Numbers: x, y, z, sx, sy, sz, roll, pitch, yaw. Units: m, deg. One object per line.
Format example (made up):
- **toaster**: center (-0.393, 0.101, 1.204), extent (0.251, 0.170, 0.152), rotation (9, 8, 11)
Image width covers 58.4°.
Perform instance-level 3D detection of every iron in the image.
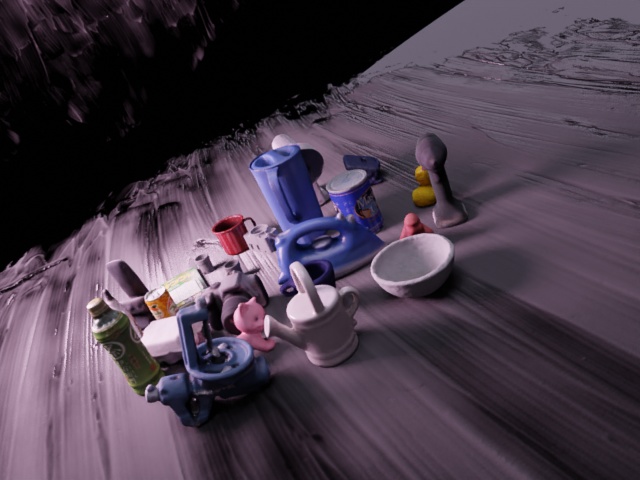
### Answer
- **iron**: center (0.012, 0.005, 1.282), extent (0.258, 0.142, 0.118), rotation (-20, 27, 5)

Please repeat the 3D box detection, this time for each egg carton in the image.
- **egg carton**: center (-0.320, 0.217, 1.233), extent (0.150, 0.069, 0.107), rotation (-15, 28, 15)

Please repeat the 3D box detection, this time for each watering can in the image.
- **watering can**: center (-0.014, 0.128, 1.022), extent (0.173, 0.194, 0.100), rotation (-38, 31, -27)

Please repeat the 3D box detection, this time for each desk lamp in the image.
- **desk lamp**: center (-0.059, -0.186, 1.597), extent (0.118, 0.214, 0.202), rotation (-29, 28, -10)

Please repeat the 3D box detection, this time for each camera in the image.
- **camera**: center (-0.194, 0.140, 1.241), extent (0.143, 0.101, 0.136), rotation (-19, 28, 7)

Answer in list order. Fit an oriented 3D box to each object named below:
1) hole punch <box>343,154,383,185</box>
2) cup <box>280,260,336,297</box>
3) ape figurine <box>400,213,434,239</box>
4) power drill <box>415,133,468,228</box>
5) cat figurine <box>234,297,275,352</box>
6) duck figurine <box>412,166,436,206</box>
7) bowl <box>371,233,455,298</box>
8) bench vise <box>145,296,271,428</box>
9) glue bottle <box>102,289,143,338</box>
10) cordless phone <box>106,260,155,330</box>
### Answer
- **hole punch**: center (0.122, -0.207, 1.631), extent (0.101, 0.091, 0.108), rotation (-20, 28, 7)
- **cup**: center (-0.015, 0.107, 1.171), extent (0.118, 0.095, 0.091), rotation (-24, 27, -3)
- **ape figurine**: center (0.203, -0.014, 1.225), extent (0.077, 0.092, 0.076), rotation (-15, 29, 16)
- **power drill**: center (0.264, -0.138, 1.272), extent (0.075, 0.209, 0.229), rotation (-17, 28, 12)
- **cat figurine**: center (-0.147, 0.176, 1.122), extent (0.067, 0.118, 0.128), rotation (8, 41, 45)
- **duck figurine**: center (0.259, -0.141, 1.414), extent (0.077, 0.086, 0.105), rotation (-1, 35, 36)
- **bowl**: center (0.188, 0.062, 1.118), extent (0.167, 0.075, 0.167), rotation (-18, 28, 10)
- **bench vise**: center (-0.211, 0.214, 0.991), extent (0.208, 0.220, 0.121), rotation (-34, 29, -20)
- **glue bottle**: center (-0.436, 0.179, 1.276), extent (0.037, 0.173, 0.077), rotation (-33, 29, -19)
- **cordless phone**: center (-0.482, 0.129, 1.386), extent (0.147, 0.185, 0.094), rotation (-17, 28, 12)
